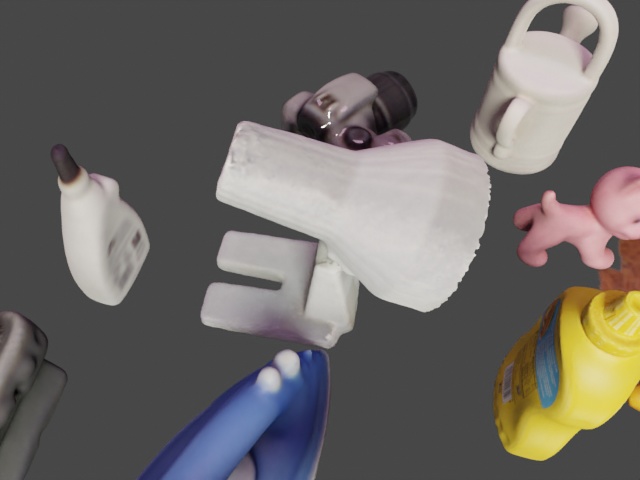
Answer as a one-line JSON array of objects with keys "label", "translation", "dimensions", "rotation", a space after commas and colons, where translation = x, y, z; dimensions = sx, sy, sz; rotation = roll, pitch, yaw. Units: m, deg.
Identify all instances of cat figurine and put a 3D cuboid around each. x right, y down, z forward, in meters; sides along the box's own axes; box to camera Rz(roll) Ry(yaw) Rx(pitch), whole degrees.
[{"label": "cat figurine", "translation": [0.260, -0.029, 0.535], "dimensions": [0.128, 0.118, 0.067], "rotation": [1, 57, -3]}]

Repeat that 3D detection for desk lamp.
[{"label": "desk lamp", "translation": [0.004, 0.002, 0.442], "dimensions": [0.203, 0.213, 0.118], "rotation": [8, 57, 2]}]

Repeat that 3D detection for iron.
[{"label": "iron", "translation": [-0.065, 0.152, 0.384], "dimensions": [0.118, 0.141, 0.259], "rotation": [29, 60, 15]}]

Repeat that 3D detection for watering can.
[{"label": "watering can", "translation": [0.226, -0.171, 0.579], "dimensions": [0.101, 0.194, 0.173], "rotation": [12, 57, 5]}]

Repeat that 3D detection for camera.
[{"label": "camera", "translation": [0.049, -0.118, 0.589], "dimensions": [0.137, 0.101, 0.143], "rotation": [-38, 66, -24]}]

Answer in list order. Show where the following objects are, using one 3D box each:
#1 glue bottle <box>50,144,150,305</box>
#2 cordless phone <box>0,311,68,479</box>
[{"label": "glue bottle", "translation": [-0.183, -0.017, 0.466], "dimensions": [0.037, 0.173, 0.078], "rotation": [16, 58, 7]}, {"label": "cordless phone", "translation": [-0.256, 0.099, 0.379], "dimensions": [0.094, 0.185, 0.147], "rotation": [6, 57, 1]}]
